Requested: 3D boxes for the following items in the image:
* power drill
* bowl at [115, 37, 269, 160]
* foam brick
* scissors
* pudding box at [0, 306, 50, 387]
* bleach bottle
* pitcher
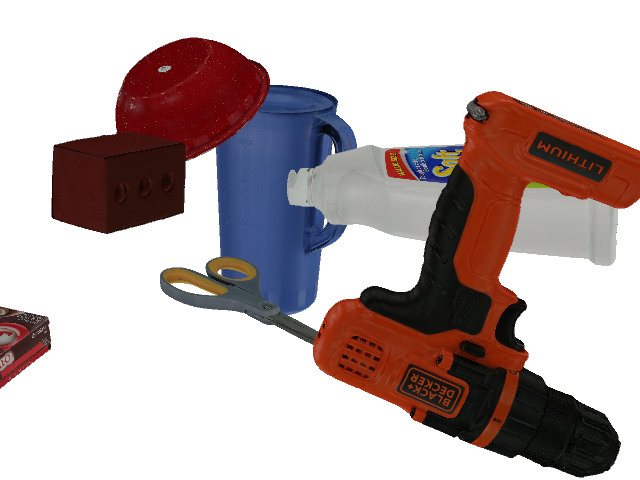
[{"bbox_3d":[0.111,0.027,0.587,0.184,0.188,0.057,23,12,-5],"label":"power drill"},{"bbox_3d":[-0.131,-0.140,0.993,0.162,0.055,0.162,-17,38,14],"label":"bowl"},{"bbox_3d":[-0.137,-0.041,0.728,0.051,0.053,0.078,16,22,32],"label":"foam brick"},{"bbox_3d":[-0.042,0.052,0.904,0.202,0.016,0.096,16,27,23],"label":"scissors"},{"bbox_3d":[-0.312,0.092,0.949,0.114,0.039,0.090,8,24,20],"label":"pudding box"},{"bbox_3d":[0.096,-0.034,0.814,0.251,0.068,0.102,2,34,15],"label":"bleach bottle"},{"bbox_3d":[-0.044,-0.042,1.165,0.145,0.243,0.149,0,20,-8],"label":"pitcher"}]
